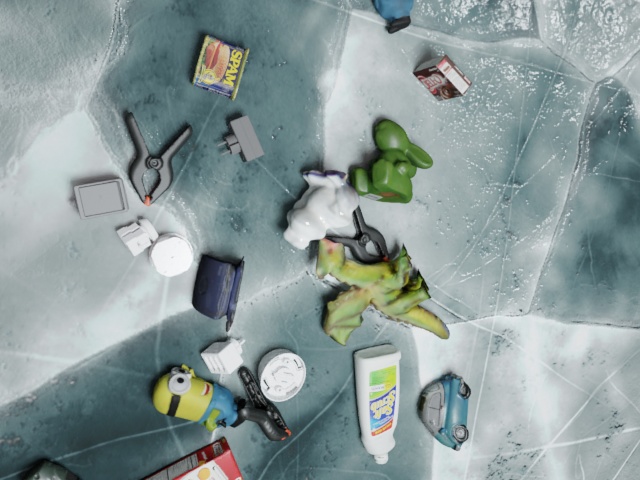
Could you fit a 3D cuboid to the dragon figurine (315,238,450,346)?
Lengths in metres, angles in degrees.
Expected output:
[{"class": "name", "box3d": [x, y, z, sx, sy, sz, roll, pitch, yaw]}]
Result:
[{"class": "dragon figurine", "box3d": [0.119, 0.140, 1.104, 0.242, 0.403, 0.124, -29, 30, 5]}]

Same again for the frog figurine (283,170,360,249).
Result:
[{"class": "frog figurine", "box3d": [0.003, -0.051, 1.023, 0.138, 0.161, 0.121, 12, -10, 29]}]
